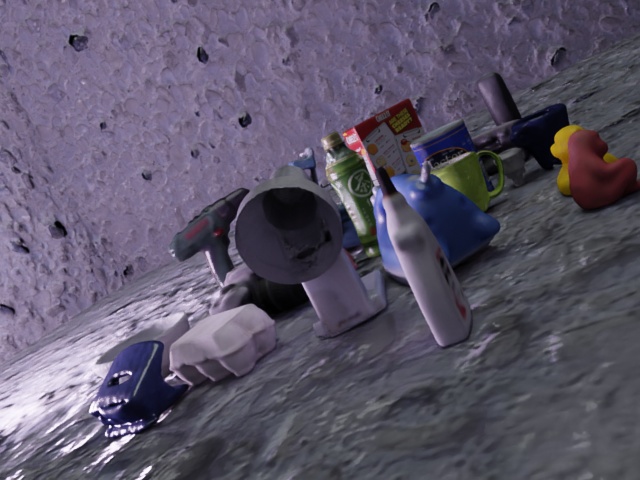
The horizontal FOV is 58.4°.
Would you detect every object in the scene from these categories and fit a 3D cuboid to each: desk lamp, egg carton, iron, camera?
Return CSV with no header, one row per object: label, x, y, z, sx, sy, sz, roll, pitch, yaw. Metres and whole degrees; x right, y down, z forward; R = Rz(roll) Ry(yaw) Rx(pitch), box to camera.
desk lamp,-0.010,0.011,0.709,0.118,0.213,0.203,-26,9,10
egg carton,-0.133,0.144,0.785,0.150,0.069,0.107,-21,11,36
iron,0.120,-0.028,0.778,0.119,0.141,0.257,-30,9,-16
camera,-0.087,0.082,0.902,0.136,0.101,0.143,-24,10,24

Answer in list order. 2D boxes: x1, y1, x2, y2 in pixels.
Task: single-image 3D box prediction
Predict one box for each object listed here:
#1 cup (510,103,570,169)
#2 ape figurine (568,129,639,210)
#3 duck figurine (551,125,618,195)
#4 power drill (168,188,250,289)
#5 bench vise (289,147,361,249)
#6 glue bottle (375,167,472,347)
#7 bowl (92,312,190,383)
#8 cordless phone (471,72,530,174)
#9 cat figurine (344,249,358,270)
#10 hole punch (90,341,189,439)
cup,0.371,-0.162,0.954,0.118,0.095,0.091,-32,10,-26
ape figurine,0.324,-0.088,0.677,0.076,0.092,0.078,-27,9,3
duck figurine,0.348,-0.112,0.764,0.077,0.086,0.104,-29,9,-7
power drill,-0.224,0.016,1.342,0.230,0.208,0.075,-29,9,-9
bench vise,-0.024,-0.056,1.114,0.208,0.220,0.121,-30,9,-18
glue bottle,0.092,0.010,0.540,0.037,0.173,0.078,-25,10,18
bowl,-0.275,0.190,0.930,0.167,0.075,0.167,-27,9,5
cordless phone,0.340,-0.233,1.158,0.147,0.185,0.094,-22,10,30
cat figurine,0.009,0.004,1.008,0.067,0.118,0.127,-27,9,0
hole punch,-0.247,0.196,0.759,0.108,0.091,0.101,-22,11,32
